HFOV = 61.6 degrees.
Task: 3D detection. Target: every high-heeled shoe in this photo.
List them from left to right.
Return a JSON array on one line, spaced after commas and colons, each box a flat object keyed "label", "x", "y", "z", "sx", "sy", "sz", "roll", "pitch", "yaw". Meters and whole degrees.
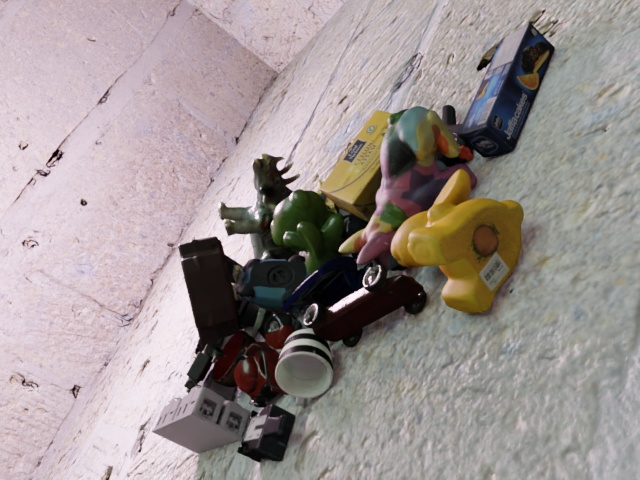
[{"label": "high-heeled shoe", "x": 0.068, "y": -0.031, "z": 1.017, "sx": 0.249, "sy": 0.086, "sz": 0.145, "roll": 159, "pitch": 112, "yaw": -86}]

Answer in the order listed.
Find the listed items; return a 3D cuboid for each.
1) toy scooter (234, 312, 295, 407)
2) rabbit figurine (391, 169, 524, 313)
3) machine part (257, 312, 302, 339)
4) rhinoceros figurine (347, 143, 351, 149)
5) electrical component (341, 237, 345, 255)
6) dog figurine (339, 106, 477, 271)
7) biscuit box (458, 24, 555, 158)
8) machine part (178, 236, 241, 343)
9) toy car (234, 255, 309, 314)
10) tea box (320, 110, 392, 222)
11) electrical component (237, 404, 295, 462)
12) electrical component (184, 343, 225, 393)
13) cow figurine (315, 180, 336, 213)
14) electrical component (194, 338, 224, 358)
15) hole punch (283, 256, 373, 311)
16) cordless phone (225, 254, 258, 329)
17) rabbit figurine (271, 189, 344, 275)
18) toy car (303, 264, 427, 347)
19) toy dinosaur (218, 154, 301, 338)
[{"label": "toy scooter", "x": -0.085, "y": 0.224, "z": 0.914, "sx": 0.183, "sy": 0.075, "sz": 0.135, "roll": -56, "pitch": 41, "yaw": 32}, {"label": "rabbit figurine", "x": 0.153, "y": -0.009, "z": 0.662, "sx": 0.162, "sy": 0.122, "sz": 0.173, "roll": -56, "pitch": 18, "yaw": -17}, {"label": "machine part", "x": -0.078, "y": 0.178, "z": 1.027, "sx": 0.139, "sy": 0.039, "sz": 0.084, "roll": -4, "pitch": 63, "yaw": 63}, {"label": "rhinoceros figurine", "x": 0.099, "y": -0.138, "z": 1.025, "sx": 0.190, "sy": 0.112, "sz": 0.073, "roll": -178, "pitch": 99, "yaw": -82}, {"label": "electrical component", "x": 0.027, "y": 0.013, "z": 1.064, "sx": 0.094, "sy": 0.021, "sz": 0.063, "roll": -47, "pitch": 21, "yaw": 26}, {"label": "dog figurine", "x": 0.109, "y": -0.061, "z": 0.781, "sx": 0.219, "sy": 0.191, "sz": 0.109, "roll": -42, "pitch": 25, "yaw": -8}, {"label": "biscuit box", "x": 0.277, "y": -0.219, "z": 0.792, "sx": 0.059, "sy": 0.062, "sz": 0.202, "roll": -11, "pitch": 48, "yaw": 62}, {"label": "machine part", "x": -0.222, "y": 0.096, "z": 1.087, "sx": 0.201, "sy": 0.087, "sz": 0.201, "roll": 165, "pitch": 93, "yaw": -78}, {"label": "toy car", "x": -0.080, "y": 0.098, "z": 1.048, "sx": 0.102, "sy": 0.162, "sz": 0.109, "roll": 80, "pitch": -169, "yaw": -46}, {"label": "tea box", "x": 0.090, "y": -0.121, "z": 0.877, "sx": 0.098, "sy": 0.068, "sz": 0.169, "roll": 28, "pitch": 82, "yaw": 49}, {"label": "electrical component", "x": -0.072, "y": 0.291, "z": 0.816, "sx": 0.119, "sy": 0.047, "sz": 0.075, "roll": -34, "pitch": 29, "yaw": 45}, {"label": "electrical component", "x": -0.230, "y": 0.257, "z": 1.060, "sx": 0.102, "sy": 0.045, "sz": 0.078, "roll": -61, "pitch": -9, "yaw": -21}, {"label": "cow figurine", "x": 0.002, "y": -0.054, "z": 1.160, "sx": 0.098, "sy": 0.068, "sz": 0.167, "roll": -56, "pitch": 14, "yaw": 25}, {"label": "electrical component", "x": -0.254, "y": 0.217, "z": 1.297, "sx": 0.134, "sy": 0.058, "sz": 0.115, "roll": 118, "pitch": 168, "yaw": -45}, {"label": "hole punch", "x": 0.011, "y": 0.082, "z": 0.880, "sx": 0.142, "sy": 0.092, "sz": 0.116, "roll": -49, "pitch": 7, "yaw": 29}, {"label": "cordless phone", "x": -0.209, "y": 0.107, "z": 1.227, "sx": 0.089, "sy": 0.184, "sz": 0.146, "roll": -8, "pitch": 50, "yaw": 59}, {"label": "rabbit figurine", "x": -0.002, "y": -0.003, "z": 0.980, "sx": 0.121, "sy": 0.170, "sz": 0.159, "roll": -20, "pitch": -18, "yaw": -20}, {"label": "toy car", "x": 0.061, "y": 0.092, "z": 0.758, "sx": 0.202, "sy": 0.089, "sz": 0.053, "roll": -40, "pitch": 29, "yaw": 41}, {"label": "toy dinosaur", "x": -0.107, "y": 0.015, "z": 1.165, "sx": 0.131, "sy": 0.192, "sz": 0.404, "roll": -147, "pitch": 47, "yaw": -72}]
